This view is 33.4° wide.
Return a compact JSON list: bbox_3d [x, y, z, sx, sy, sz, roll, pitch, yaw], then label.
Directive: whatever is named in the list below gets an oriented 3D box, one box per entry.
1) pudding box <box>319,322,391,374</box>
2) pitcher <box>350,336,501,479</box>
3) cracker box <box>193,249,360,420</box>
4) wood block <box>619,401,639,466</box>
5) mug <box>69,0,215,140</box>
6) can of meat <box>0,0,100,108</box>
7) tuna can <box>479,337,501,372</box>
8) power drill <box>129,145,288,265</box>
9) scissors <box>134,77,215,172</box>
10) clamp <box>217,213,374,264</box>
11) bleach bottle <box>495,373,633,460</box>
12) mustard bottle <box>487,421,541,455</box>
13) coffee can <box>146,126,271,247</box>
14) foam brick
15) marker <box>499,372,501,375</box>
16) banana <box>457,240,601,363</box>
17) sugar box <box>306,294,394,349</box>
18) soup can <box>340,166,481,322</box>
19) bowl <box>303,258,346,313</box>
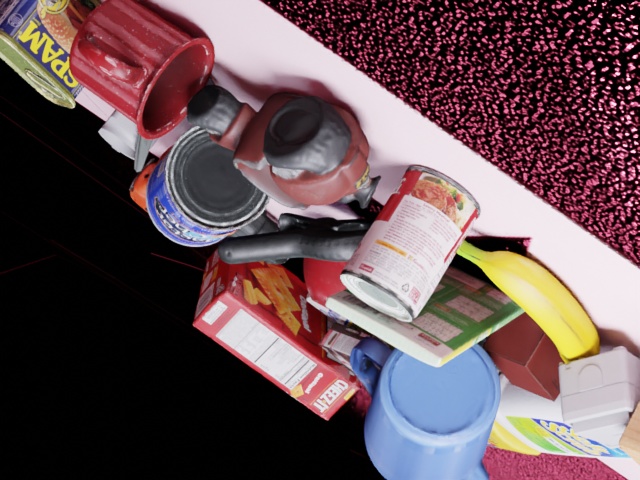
[{"bbox_3d":[0.065,0.147,1.250,0.113,0.039,0.090,44,163,-27],"label":"pudding box"},{"bbox_3d":[0.102,0.161,1.045,0.149,0.145,0.243,1,160,3],"label":"pitcher"},{"bbox_3d":[-0.049,0.103,1.337,0.213,0.072,0.164,37,-159,-16],"label":"cracker box"},{"bbox_3d":[0.339,0.162,0.777,0.090,0.090,0.206,42,164,-34],"label":"wood block"},{"bbox_3d":[-0.147,-0.139,0.835,0.081,0.093,0.117,35,-163,13],"label":"mug"},{"bbox_3d":[-0.229,-0.178,0.915,0.058,0.084,0.102,19,160,46],"label":"can of meat"},{"bbox_3d":[0.163,0.095,1.056,0.086,0.033,0.086,32,166,9],"label":"tuna can"},{"bbox_3d":[-0.131,-0.037,1.230,0.184,0.057,0.188,43,161,-21],"label":"power drill"},{"bbox_3d":[-0.138,-0.110,0.979,0.096,0.016,0.202,22,148,11],"label":"scissors"},{"bbox_3d":[-0.006,0.001,0.983,0.172,0.120,0.039,2,111,40],"label":"clamp"},{"bbox_3d":[0.265,0.168,1.024,0.102,0.068,0.251,39,163,-12],"label":"bleach bottle"},{"bbox_3d":[0.208,0.225,1.344,0.096,0.058,0.192,36,166,-8],"label":"mustard bottle"},{"bbox_3d":[-0.109,-0.051,1.036,0.102,0.102,0.140,36,166,-10],"label":"coffee can"},{"bbox_3d":[0.194,0.104,0.980,0.051,0.053,0.078,21,161,43],"label":"foam brick"},{"bbox_3d":[0.225,0.165,1.156,0.121,0.020,0.020,29,168,-14],"label":"marker"},{"bbox_3d":[0.191,0.061,0.883,0.197,0.037,0.070,44,176,-34],"label":"banana"},{"bbox_3d":[0.070,0.103,1.270,0.176,0.048,0.093,34,166,-7],"label":"sugar box"},{"bbox_3d":[0.069,0.004,0.821,0.068,0.102,0.068,31,166,8],"label":"soup can"},{"bbox_3d":[0.043,0.056,1.088,0.162,0.055,0.162,26,176,2],"label":"bowl"}]
